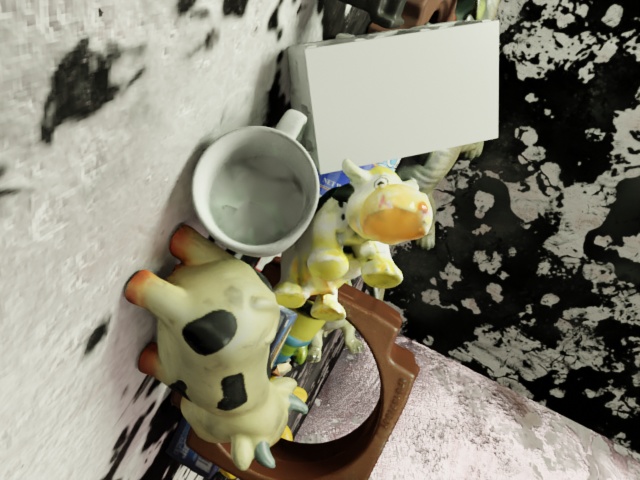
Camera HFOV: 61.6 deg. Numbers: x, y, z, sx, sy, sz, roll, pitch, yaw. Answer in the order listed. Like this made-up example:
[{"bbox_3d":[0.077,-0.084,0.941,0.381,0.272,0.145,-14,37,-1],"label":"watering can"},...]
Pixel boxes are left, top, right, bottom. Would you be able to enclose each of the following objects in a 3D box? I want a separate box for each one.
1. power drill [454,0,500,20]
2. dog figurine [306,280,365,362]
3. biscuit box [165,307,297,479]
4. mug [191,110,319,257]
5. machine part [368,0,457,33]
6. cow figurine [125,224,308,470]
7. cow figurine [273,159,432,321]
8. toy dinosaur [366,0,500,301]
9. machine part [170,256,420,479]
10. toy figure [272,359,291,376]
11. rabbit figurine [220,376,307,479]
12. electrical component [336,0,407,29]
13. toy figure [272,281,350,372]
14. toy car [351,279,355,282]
[{"bbox_3d":[0.228,-0.323,0.752,0.207,0.086,0.232,-39,-152,41],"label":"power drill"},{"bbox_3d":[0.003,0.078,0.883,0.121,0.172,0.190,-13,112,-25],"label":"dog figurine"},{"bbox_3d":[-0.099,0.162,0.615,0.202,0.059,0.063,-64,170,-1],"label":"biscuit box"},{"bbox_3d":[-0.043,-0.037,0.391,0.107,0.081,0.109,127,-17,-78],"label":"mug"},{"bbox_3d":[0.113,-0.251,0.647,0.179,0.056,0.179,-54,164,-24],"label":"machine part"},{"bbox_3d":[-0.070,0.094,0.409,0.085,0.127,0.194,-50,161,-42],"label":"cow figurine"},{"bbox_3d":[0.025,-0.010,0.403,0.167,0.068,0.098,-43,-147,50],"label":"cow figurine"},{"bbox_3d":[0.139,-0.145,0.632,0.471,0.105,0.198,-70,162,-2],"label":"toy dinosaur"},{"bbox_3d":[-0.023,0.131,0.519,0.201,0.201,0.087,-65,172,6],"label":"machine part"},{"bbox_3d":[-0.064,0.177,0.849,0.064,0.058,0.154,-14,146,-24],"label":"toy figure"},{"bbox_3d":[-0.088,0.290,0.850,0.162,0.122,0.173,-47,142,-39],"label":"rabbit figurine"},{"bbox_3d":[0.045,-0.217,0.374,0.119,0.075,0.048,-65,171,29],"label":"electrical component"},{"bbox_3d":[-0.030,0.100,0.690,0.180,0.082,0.089,-50,-163,15],"label":"toy figure"},{"bbox_3d":[0.058,0.018,1.018,0.056,0.074,0.202,-65,171,24],"label":"toy car"}]
